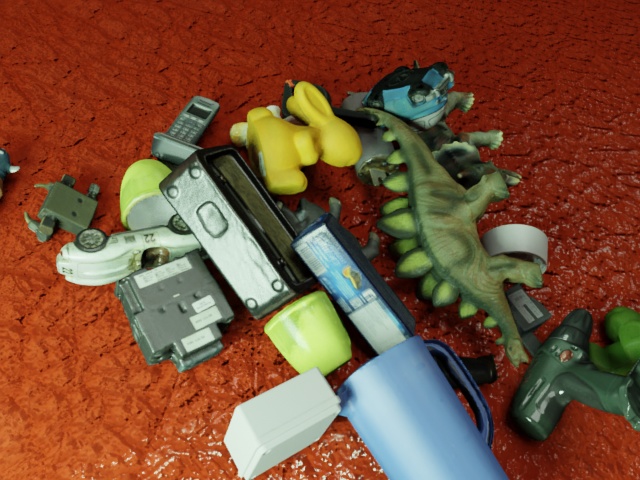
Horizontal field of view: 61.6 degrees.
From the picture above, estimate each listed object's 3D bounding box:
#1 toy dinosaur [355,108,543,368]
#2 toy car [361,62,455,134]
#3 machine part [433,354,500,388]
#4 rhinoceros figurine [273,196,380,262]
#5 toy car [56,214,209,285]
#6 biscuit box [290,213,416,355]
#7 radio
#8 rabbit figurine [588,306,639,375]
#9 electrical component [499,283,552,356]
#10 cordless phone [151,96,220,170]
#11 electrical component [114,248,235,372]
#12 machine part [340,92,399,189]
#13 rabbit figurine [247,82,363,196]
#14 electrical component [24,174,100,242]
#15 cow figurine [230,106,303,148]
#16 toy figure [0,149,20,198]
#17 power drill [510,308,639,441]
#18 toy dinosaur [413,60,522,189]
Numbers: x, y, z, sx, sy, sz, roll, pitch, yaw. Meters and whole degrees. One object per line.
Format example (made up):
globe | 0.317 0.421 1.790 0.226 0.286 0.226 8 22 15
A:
toy dinosaur | 0.188 -0.032 0.812 0.199 0.105 0.471 -22 68 10
toy car | 0.161 -0.236 0.922 0.109 0.162 0.102 -50 126 -26
machine part | 0.185 0.184 0.755 0.139 0.039 0.084 -1 46 -18
rhinoceros figurine | -0.002 -0.002 0.812 0.190 0.073 0.112 36 61 7
toy car | -0.235 0.014 0.705 0.202 0.073 0.056 -13 61 -28
biscuit box | 0.047 0.059 0.727 0.202 0.059 0.063 52 20 -7
radio | -0.099 -0.014 0.708 0.229 0.073 0.131 53 19 1
rabbit figurine | 0.500 0.169 0.835 0.159 0.121 0.170 36 36 4
electrical component | 0.319 0.129 0.839 0.075 0.047 0.119 -15 59 -28
cordless phone | -0.173 -0.156 0.856 0.147 0.088 0.184 20 46 -4
electrical component | -0.177 0.092 0.672 0.115 0.058 0.134 -22 73 -30
machine part | 0.088 -0.186 0.976 0.079 0.079 0.243 2 52 -19
rabbit figurine | -0.021 -0.148 0.819 0.173 0.122 0.162 -8 86 -16
electrical component | -0.351 -0.044 0.731 0.078 0.045 0.102 28 46 -36
cow figurine | -0.064 -0.170 0.896 0.167 0.068 0.098 -18 66 4
toy figure | -0.452 -0.062 0.695 0.058 0.064 0.154 -12 44 18
power drill | 0.368 0.170 0.719 0.232 0.207 0.086 -44 104 -21
toy dinosaur | 0.214 -0.198 1.013 0.192 0.131 0.405 -13 54 -29
